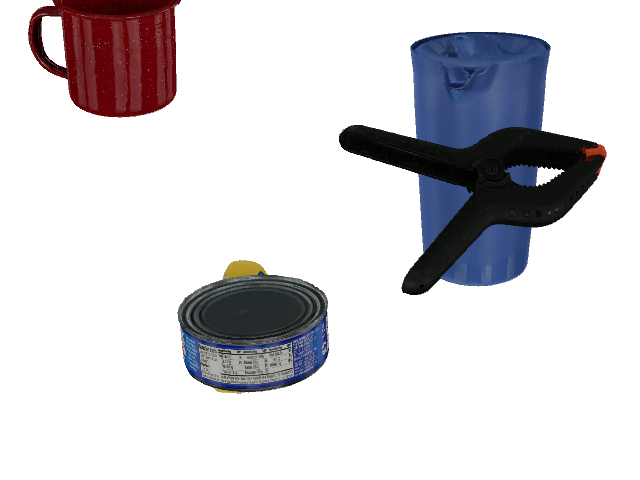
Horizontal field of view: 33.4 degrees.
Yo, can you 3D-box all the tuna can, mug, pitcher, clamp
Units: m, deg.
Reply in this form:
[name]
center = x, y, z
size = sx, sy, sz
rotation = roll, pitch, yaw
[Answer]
[tuna can]
center = -0.037, 0.052, 0.612
size = 0.086, 0.034, 0.086
rotation = -3, 22, 1
[mug]
center = -0.161, -0.145, 0.798
size = 0.117, 0.081, 0.093
rotation = 5, 31, 4
[pitcher]
center = 0.162, -0.086, 1.079
size = 0.149, 0.243, 0.145
rotation = -11, 25, -20
[clamp]
center = 0.131, -0.036, 0.845
size = 0.210, 0.164, 0.036
rotation = -7, -35, -9

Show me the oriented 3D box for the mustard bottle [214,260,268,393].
[mustard bottle]
center = -0.087, 0.077, 1.175
size = 0.058, 0.096, 0.191
rotation = 2, 28, 3
